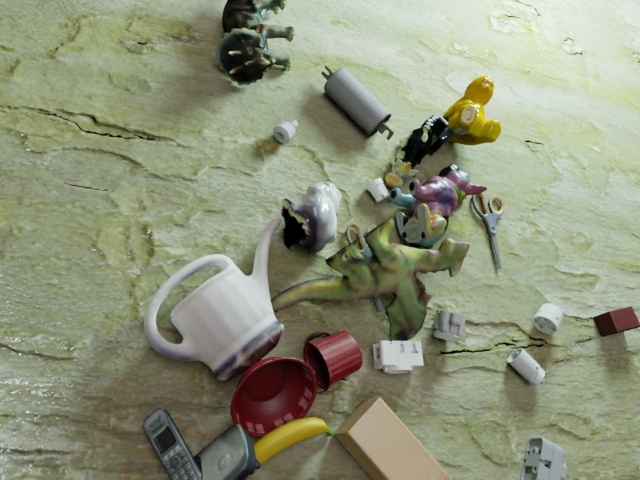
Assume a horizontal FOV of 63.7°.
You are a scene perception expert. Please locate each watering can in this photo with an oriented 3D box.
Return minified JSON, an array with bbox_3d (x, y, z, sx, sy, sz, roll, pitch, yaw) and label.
[{"bbox_3d":[-0.151,0.112,0.969,0.352,0.102,0.225,-37,82,-27],"label":"watering can"}]

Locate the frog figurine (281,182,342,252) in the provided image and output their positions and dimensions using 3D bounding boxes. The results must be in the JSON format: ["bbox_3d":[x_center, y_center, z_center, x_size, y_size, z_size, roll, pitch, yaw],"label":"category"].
[{"bbox_3d":[0.003,-0.055,1.094,0.161,0.123,0.136,-29,111,-35],"label":"frog figurine"}]

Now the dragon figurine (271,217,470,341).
[{"bbox_3d":[0.123,0.104,1.055,0.411,0.122,0.243,-35,91,-4],"label":"dragon figurine"}]
